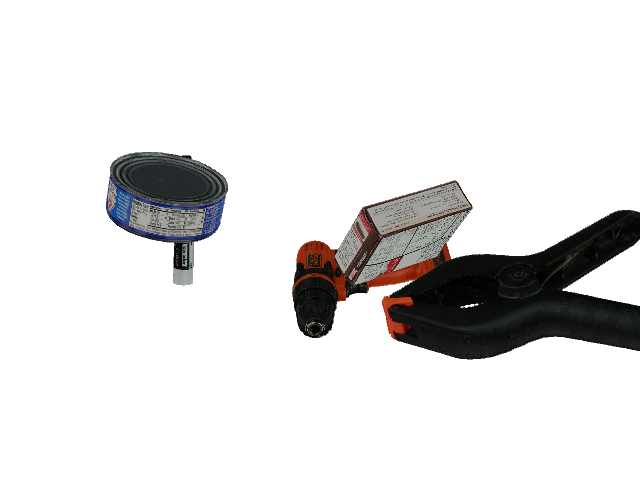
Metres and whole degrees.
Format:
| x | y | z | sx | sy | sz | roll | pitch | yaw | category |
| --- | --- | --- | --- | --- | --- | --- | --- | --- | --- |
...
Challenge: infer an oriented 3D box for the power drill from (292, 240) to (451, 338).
| x | y | z | sx | sy | sz | roll | pitch | yaw | category |
| --- | --- | --- | --- | --- | --- | --- | --- | --- | --- |
| 0.061 | 0.051 | 1.234 | 0.187 | 0.057 | 0.184 | -2 | 28 | 0 | power drill |

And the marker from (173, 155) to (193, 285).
| x | y | z | sx | sy | sz | roll | pitch | yaw | category |
| --- | --- | --- | --- | --- | --- | --- | --- | --- | --- |
| -0.126 | -0.019 | 0.988 | 0.020 | 0.121 | 0.020 | 3 | 14 | -1 | marker |

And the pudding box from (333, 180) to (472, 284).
| x | y | z | sx | sy | sz | roll | pitch | yaw | category |
| --- | --- | --- | --- | --- | --- | --- | --- | --- | --- |
| 0.078 | -0.007 | 1.016 | 0.113 | 0.039 | 0.090 | -19 | -25 | -30 | pudding box |

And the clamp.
| x | y | z | sx | sy | sz | roll | pitch | yaw | category |
| --- | --- | --- | --- | --- | --- | --- | --- | --- | --- |
| 0.125 | 0.038 | 0.618 | 0.171 | 0.039 | 0.120 | -17 | 28 | 2 | clamp |

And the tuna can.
| x | y | z | sx | sy | sz | roll | pitch | yaw | category |
| --- | --- | --- | --- | --- | --- | --- | --- | --- | --- |
| -0.112 | -0.032 | 0.776 | 0.086 | 0.034 | 0.086 | 11 | 25 | -5 | tuna can |
